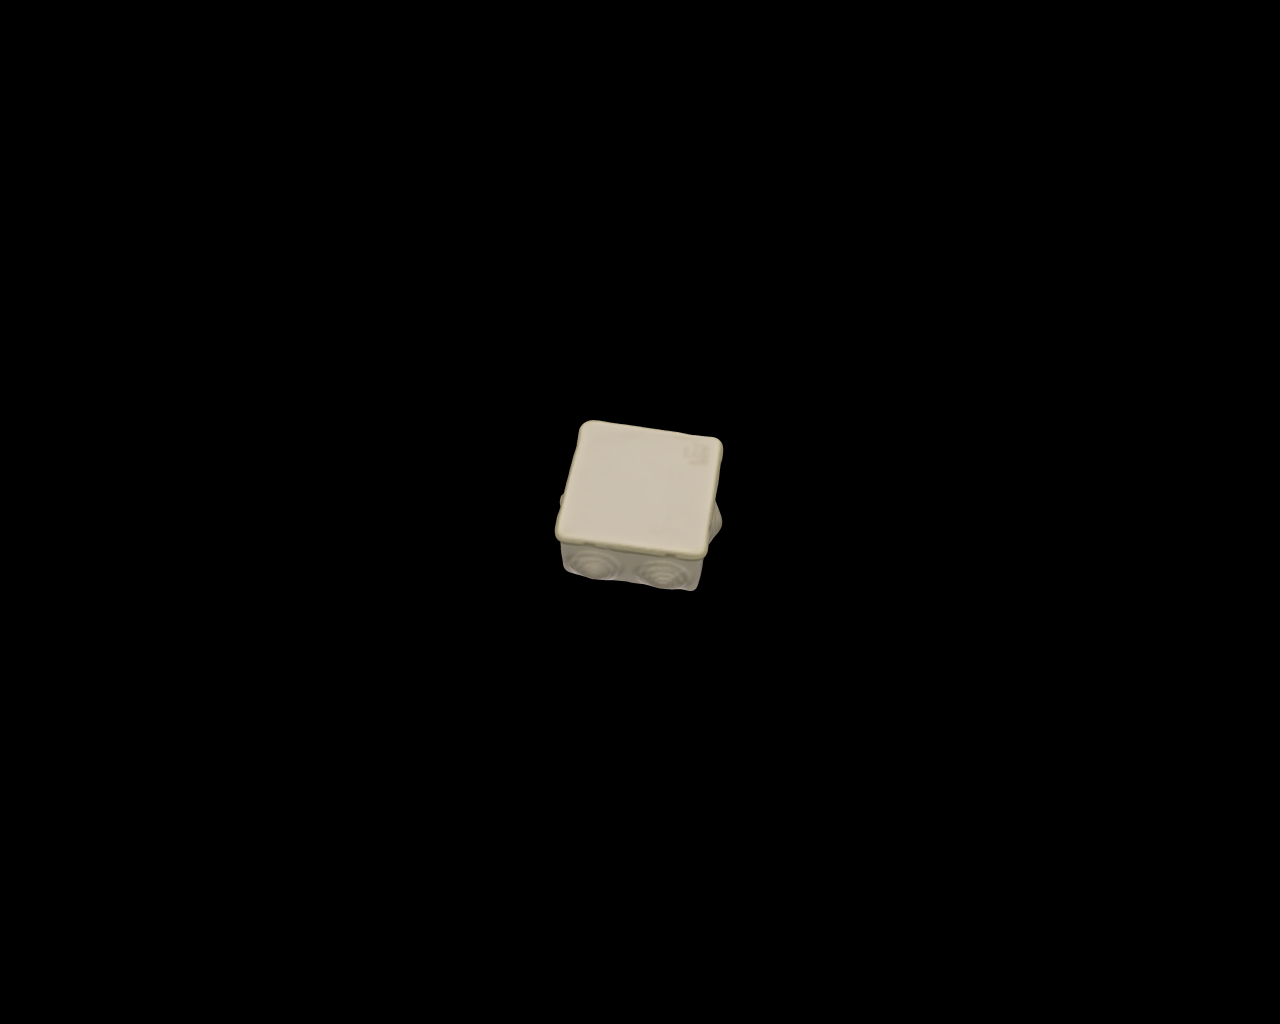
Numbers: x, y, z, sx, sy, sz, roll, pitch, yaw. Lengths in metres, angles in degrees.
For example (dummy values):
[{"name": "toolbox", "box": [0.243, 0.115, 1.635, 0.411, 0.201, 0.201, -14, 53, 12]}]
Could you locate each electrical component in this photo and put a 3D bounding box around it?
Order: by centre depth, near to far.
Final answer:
[{"name": "electrical component", "box": [0.001, -0.003, 0.650, 0.100, 0.100, 0.048, 8, -33, 5]}]
